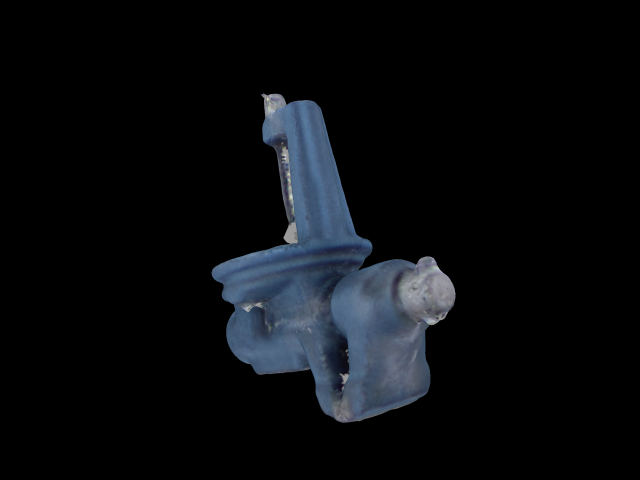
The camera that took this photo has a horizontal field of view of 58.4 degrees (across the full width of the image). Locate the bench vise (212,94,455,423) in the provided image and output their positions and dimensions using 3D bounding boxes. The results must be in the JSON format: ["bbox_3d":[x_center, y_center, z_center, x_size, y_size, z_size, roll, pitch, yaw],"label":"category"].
[{"bbox_3d":[0.010,0.001,0.410,0.206,0.220,0.122,3,5,33],"label":"bench vise"}]
